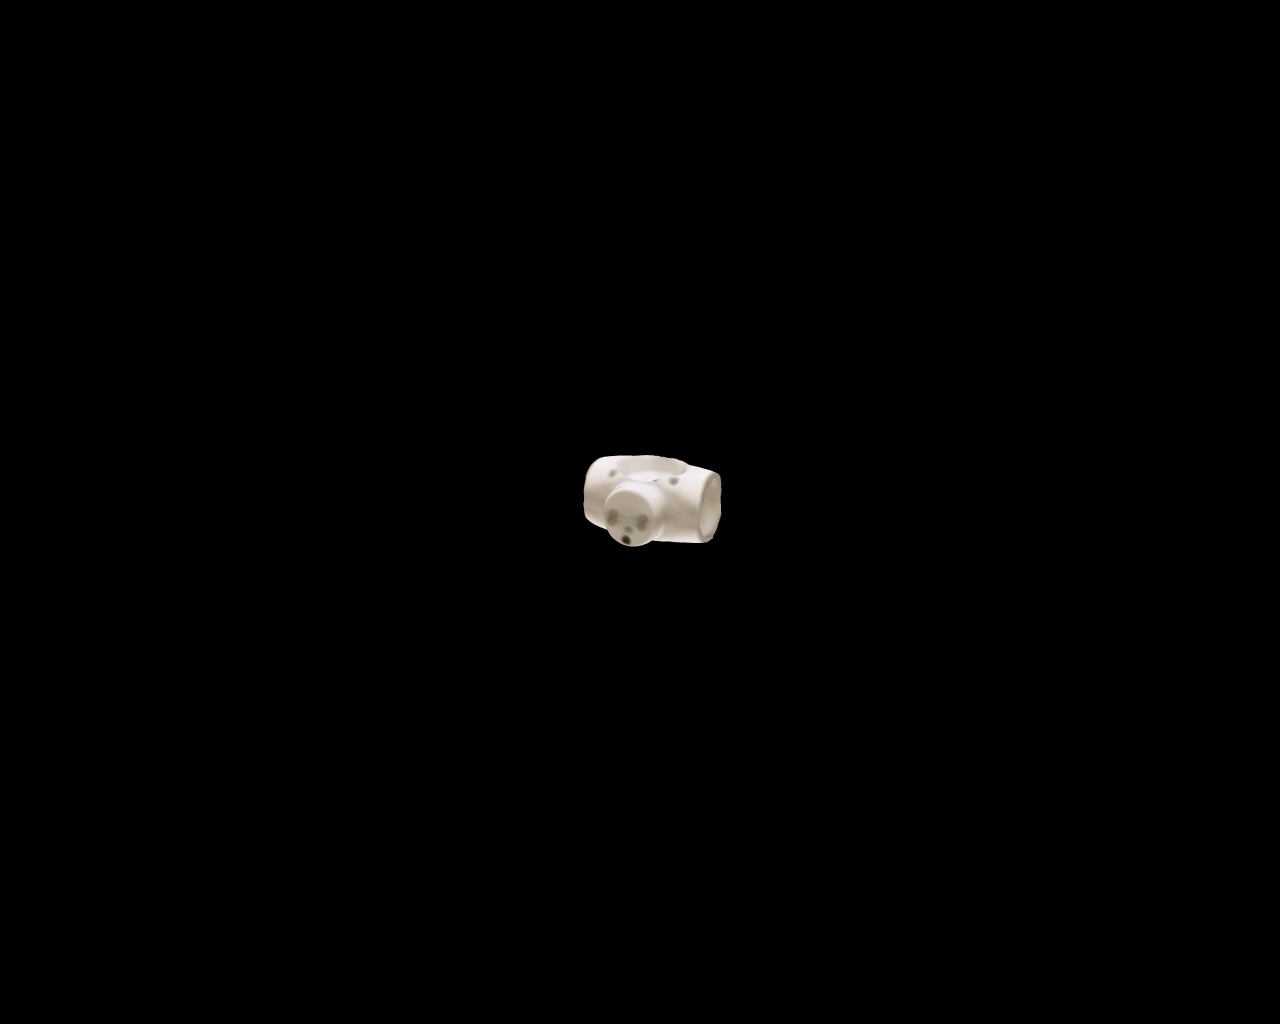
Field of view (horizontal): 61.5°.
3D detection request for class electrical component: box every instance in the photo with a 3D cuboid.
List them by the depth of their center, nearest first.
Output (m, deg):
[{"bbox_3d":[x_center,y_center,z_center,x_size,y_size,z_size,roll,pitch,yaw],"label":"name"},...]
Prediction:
[{"bbox_3d":[0.001,-0.003,0.650,0.077,0.044,0.079,10,24,22],"label":"electrical component"}]
